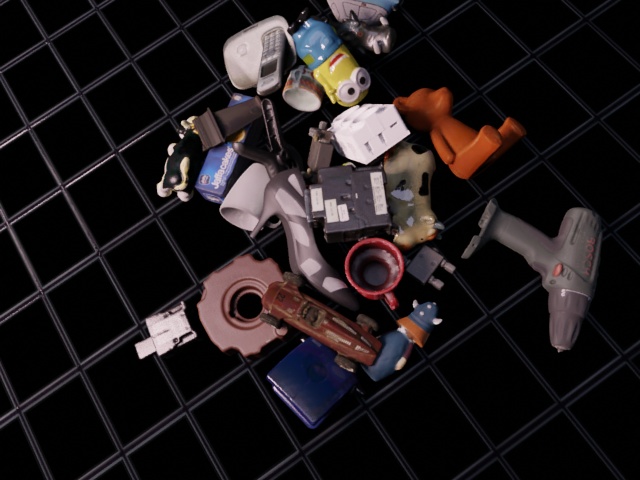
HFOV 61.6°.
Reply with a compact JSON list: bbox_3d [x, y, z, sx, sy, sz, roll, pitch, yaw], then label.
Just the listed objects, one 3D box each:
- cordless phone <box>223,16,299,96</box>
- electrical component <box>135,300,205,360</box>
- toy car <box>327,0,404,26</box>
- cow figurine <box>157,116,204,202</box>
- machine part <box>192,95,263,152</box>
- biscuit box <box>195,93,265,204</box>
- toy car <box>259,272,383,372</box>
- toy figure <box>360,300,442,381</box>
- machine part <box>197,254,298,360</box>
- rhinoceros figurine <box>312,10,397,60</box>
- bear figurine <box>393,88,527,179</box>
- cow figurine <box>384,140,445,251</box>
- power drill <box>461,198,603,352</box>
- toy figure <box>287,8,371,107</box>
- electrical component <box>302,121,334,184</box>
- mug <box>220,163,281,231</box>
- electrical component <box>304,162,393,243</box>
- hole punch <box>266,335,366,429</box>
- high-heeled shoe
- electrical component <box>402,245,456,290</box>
[{"bbox_3d":[-0.111,-0.306,0.970,0.147,0.088,0.184,-16,48,23],"label":"cordless phone"},{"bbox_3d":[-0.265,0.161,0.916,0.119,0.047,0.075,-23,71,-1],"label":"electrical component"},{"bbox_3d":[0.078,-0.457,1.038,0.162,0.109,0.102,16,99,0],"label":"toy car"},{"bbox_3d":[-0.241,-0.158,0.976,0.068,0.098,0.167,17,76,-17],"label":"cow figurine"},{"bbox_3d":[-0.155,-0.213,0.952,0.139,0.039,0.084,-23,69,-1],"label":"machine part"},{"bbox_3d":[-0.161,-0.167,0.993,0.059,0.062,0.202,16,75,12],"label":"biscuit box"},{"bbox_3d":[0.001,0.127,0.833,0.202,0.053,0.089,29,73,11],"label":"toy car"},{"bbox_3d":[0.131,0.158,0.860,0.154,0.057,0.064,-40,79,-10],"label":"toy figure"},{"bbox_3d":[-0.118,0.111,0.907,0.179,0.056,0.179,-2,73,8],"label":"machine part"},{"bbox_3d":[0.050,-0.380,1.005,0.191,0.112,0.073,15,72,20],"label":"rhinoceros figurine"},{"bbox_3d":[0.231,-0.206,0.924,0.120,0.132,0.196,-21,72,-40],"label":"bear figurine"},{"bbox_3d":[0.154,-0.072,0.914,0.127,0.085,0.195,10,70,11],"label":"cow figurine"},{"bbox_3d":[0.338,0.035,0.858,0.207,0.086,0.232,23,76,17],"label":"power drill"},{"bbox_3d":[0.019,-0.317,0.945,0.082,0.089,0.180,-38,105,23],"label":"toy figure"},{"bbox_3d":[-0.006,-0.150,0.933,0.045,0.078,0.102,7,115,-19],"label":"electrical component"},{"bbox_3d":[-0.108,-0.076,0.953,0.109,0.081,0.107,23,68,-11],"label":"mug"},{"bbox_3d":[0.043,-0.058,0.850,0.134,0.058,0.115,-5,70,3],"label":"electrical component"},{"bbox_3d":[-0.011,0.221,0.844,0.142,0.092,0.116,40,78,20],"label":"hole punch"},{"bbox_3d":[-0.002,-0.003,0.901,0.249,0.086,0.145,38,79,-4],"label":"high-heeled shoe"},{"bbox_3d":[0.177,0.040,0.907,0.094,0.021,0.063,34,80,17],"label":"electrical component"}]
